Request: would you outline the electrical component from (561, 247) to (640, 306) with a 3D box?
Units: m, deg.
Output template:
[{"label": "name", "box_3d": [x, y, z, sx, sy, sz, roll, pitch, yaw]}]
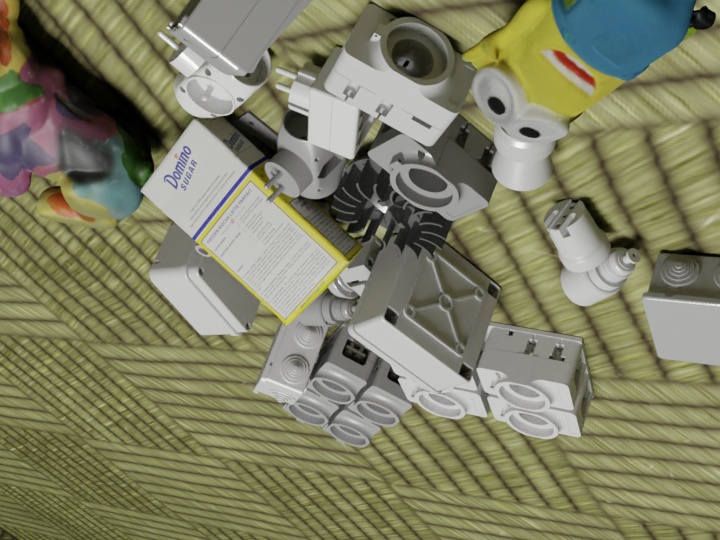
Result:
[{"label": "electrical component", "box_3d": [0.196, 0.001, 0.864, 0.040, 0.040, 0.078, 32, 150, -13]}]

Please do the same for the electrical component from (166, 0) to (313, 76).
[{"label": "electrical component", "box_3d": [-0.074, -0.180, 0.718, 0.061, 0.096, 0.062, 36, 178, -21]}]

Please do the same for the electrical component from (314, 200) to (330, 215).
[{"label": "electrical component", "box_3d": [-0.067, -0.029, 0.987, 0.096, 0.061, 0.061, 16, 150, 15]}]

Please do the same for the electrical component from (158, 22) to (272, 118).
[{"label": "electrical component", "box_3d": [-0.120, -0.160, 0.827, 0.079, 0.044, 0.077, 39, 148, -24]}]

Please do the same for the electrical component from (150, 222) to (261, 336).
[{"label": "electrical component", "box_3d": [-0.151, 0.008, 1.090, 0.057, 0.078, 0.113, -4, 141, 28]}]

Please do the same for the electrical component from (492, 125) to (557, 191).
[{"label": "electrical component", "box_3d": [0.117, -0.090, 0.767, 0.045, 0.045, 0.055, 16, 150, 14]}]

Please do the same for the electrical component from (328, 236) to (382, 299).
[{"label": "electrical component", "box_3d": [0.000, 0.000, 1.004, 0.055, 0.048, 0.066, -15, 133, 38]}]

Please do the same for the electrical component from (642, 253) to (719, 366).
[{"label": "electrical component", "box_3d": [0.277, 0.032, 0.845, 0.100, 0.048, 0.099, 6, 146, 30]}]

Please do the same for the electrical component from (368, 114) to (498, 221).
[{"label": "electrical component", "box_3d": [0.058, -0.083, 0.812, 0.089, 0.055, 0.050, 37, 149, -22]}]

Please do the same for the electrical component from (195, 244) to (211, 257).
[{"label": "electrical component", "box_3d": [-0.135, -0.042, 1.016, 0.048, 0.062, 0.048, 18, 150, 11]}]

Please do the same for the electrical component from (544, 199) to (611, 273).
[{"label": "electrical component", "box_3d": [0.169, -0.027, 0.839, 0.040, 0.040, 0.046, -4, 135, 41]}]

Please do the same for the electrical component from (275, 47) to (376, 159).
[{"label": "electrical component", "box_3d": [-0.029, -0.131, 0.806, 0.077, 0.047, 0.065, 23, 152, 9]}]

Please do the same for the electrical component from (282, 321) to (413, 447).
[{"label": "electrical component", "box_3d": [-0.011, 0.138, 1.224, 0.105, 0.060, 0.186, 28, 151, -7]}]

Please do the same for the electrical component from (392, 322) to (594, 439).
[{"label": "electrical component", "box_3d": [0.127, 0.104, 1.065, 0.186, 0.060, 0.105, 9, 148, 25]}]

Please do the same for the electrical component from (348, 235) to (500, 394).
[{"label": "electrical component", "box_3d": [0.058, 0.035, 0.952, 0.109, 0.108, 0.056, 37, 146, -22]}]

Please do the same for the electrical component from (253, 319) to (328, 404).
[{"label": "electrical component", "box_3d": [-0.073, 0.093, 1.155, 0.048, 0.099, 0.099, 22, 162, -5]}]

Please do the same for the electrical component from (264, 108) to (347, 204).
[{"label": "electrical component", "box_3d": [-0.050, -0.085, 0.865, 0.043, 0.079, 0.077, 34, 155, 20]}]

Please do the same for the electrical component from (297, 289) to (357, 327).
[{"label": "electrical component", "box_3d": [-0.030, 0.038, 1.092, 0.078, 0.040, 0.040, 1, 144, 35]}]

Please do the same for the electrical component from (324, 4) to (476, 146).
[{"label": "electrical component", "box_3d": [0.030, -0.137, 0.749, 0.089, 0.050, 0.055, 28, 151, -7]}]
